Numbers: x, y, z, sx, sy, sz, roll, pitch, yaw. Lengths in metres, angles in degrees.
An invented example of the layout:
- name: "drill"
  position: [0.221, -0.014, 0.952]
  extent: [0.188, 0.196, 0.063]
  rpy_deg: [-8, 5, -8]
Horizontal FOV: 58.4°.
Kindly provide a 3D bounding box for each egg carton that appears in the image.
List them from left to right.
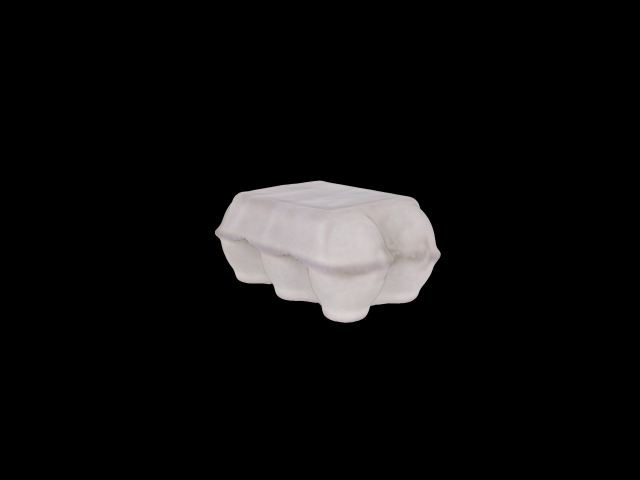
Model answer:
- name: "egg carton"
  position: [0.004, 0.001, 0.400]
  extent: [0.107, 0.069, 0.149]
  rpy_deg: [-13, 20, -42]
